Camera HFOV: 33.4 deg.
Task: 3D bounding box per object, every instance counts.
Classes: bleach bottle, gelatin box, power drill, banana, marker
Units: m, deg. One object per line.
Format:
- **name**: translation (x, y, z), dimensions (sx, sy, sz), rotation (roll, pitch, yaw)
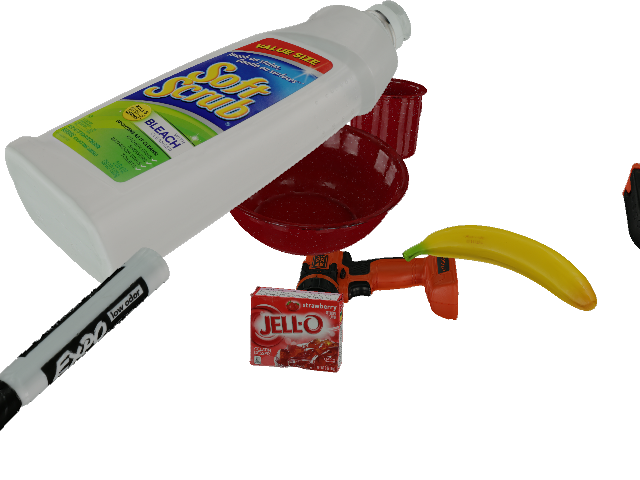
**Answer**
- **bleach bottle**: translation (-0.050, -0.076, 0.628), dimensions (0.250, 0.068, 0.103), rotation (-36, 52, -24)
- **gelatin box**: translation (-0.023, 0.086, 1.032), dimensions (0.089, 0.073, 0.030), rotation (4, 15, 10)
- **power drill**: translation (0.065, 0.056, 1.241), dimensions (0.187, 0.057, 0.184), rotation (1, 28, 5)
- **banana**: translation (0.184, 0.021, 1.058), dimensions (0.198, 0.069, 0.037), rotation (14, -32, 26)
- **marker**: translation (-0.109, 0.044, 0.452), dimensions (0.020, 0.020, 0.121), rotation (0, 34, 42)

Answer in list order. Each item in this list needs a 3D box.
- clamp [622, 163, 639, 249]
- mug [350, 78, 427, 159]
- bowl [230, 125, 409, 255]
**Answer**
- **clamp**: translation (0.268, 0.009, 0.698), dimensions (0.120, 0.039, 0.171), rotation (-4, 46, -23)
- **mug**: translation (0.085, -0.149, 1.293), dimensions (0.093, 0.081, 0.117), rotation (19, 26, 32)
- **bowl**: translation (-0.011, -0.036, 0.864), dimensions (0.162, 0.055, 0.162), rotation (3, 36, -2)
